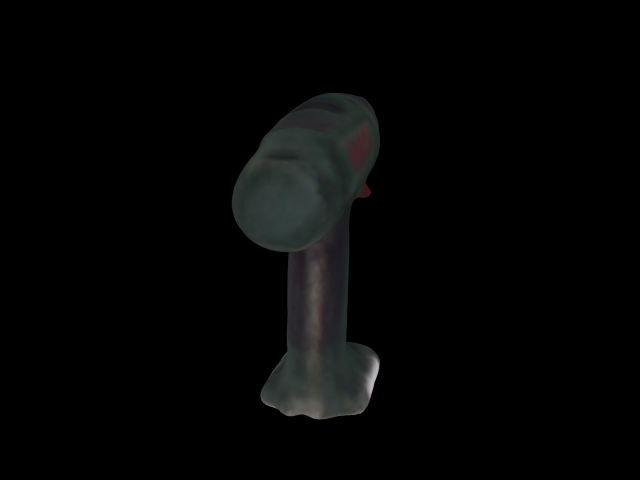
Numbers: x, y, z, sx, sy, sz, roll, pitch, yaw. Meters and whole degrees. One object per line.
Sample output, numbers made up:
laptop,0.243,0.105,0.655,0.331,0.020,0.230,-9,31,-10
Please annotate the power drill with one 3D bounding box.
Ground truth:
power drill,0.004,0.001,0.400,0.075,0.208,0.230,2,12,12
